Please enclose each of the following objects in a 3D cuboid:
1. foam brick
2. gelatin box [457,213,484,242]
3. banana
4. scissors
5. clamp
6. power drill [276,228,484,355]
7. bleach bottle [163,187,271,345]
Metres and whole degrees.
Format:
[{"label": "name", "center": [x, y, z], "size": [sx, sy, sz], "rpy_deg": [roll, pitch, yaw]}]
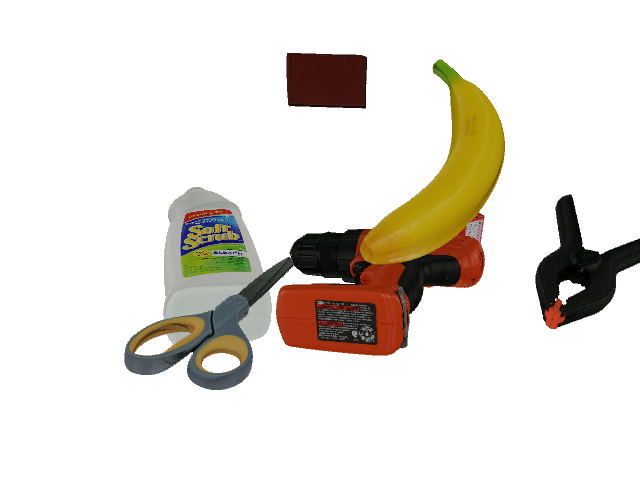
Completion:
[{"label": "foam brick", "center": [0.005, -0.159, 1.060], "size": [0.078, 0.051, 0.053], "rpy_deg": [1, 12, -4]}, {"label": "gelatin box", "center": [0.153, -0.002, 1.250], "size": [0.030, 0.089, 0.073], "rpy_deg": [-15, 33, -30]}, {"label": "banana", "center": [0.085, -0.046, 0.721], "size": [0.070, 0.197, 0.037], "rpy_deg": [16, -42, 9]}, {"label": "scissors", "center": [-0.054, 0.060, 0.788], "size": [0.096, 0.016, 0.201], "rpy_deg": [24, 32, 34]}, {"label": "clamp", "center": [0.265, 0.019, 1.096], "size": [0.120, 0.039, 0.171], "rpy_deg": [28, 51, 32]}, {"label": "power drill", "center": [0.033, 0.034, 0.918], "size": [0.185, 0.057, 0.187], "rpy_deg": [0, 19, 23]}, {"label": "bleach bottle", "center": [-0.118, 0.012, 1.075], "size": [0.102, 0.068, 0.251], "rpy_deg": [-3, 28, -13]}]
